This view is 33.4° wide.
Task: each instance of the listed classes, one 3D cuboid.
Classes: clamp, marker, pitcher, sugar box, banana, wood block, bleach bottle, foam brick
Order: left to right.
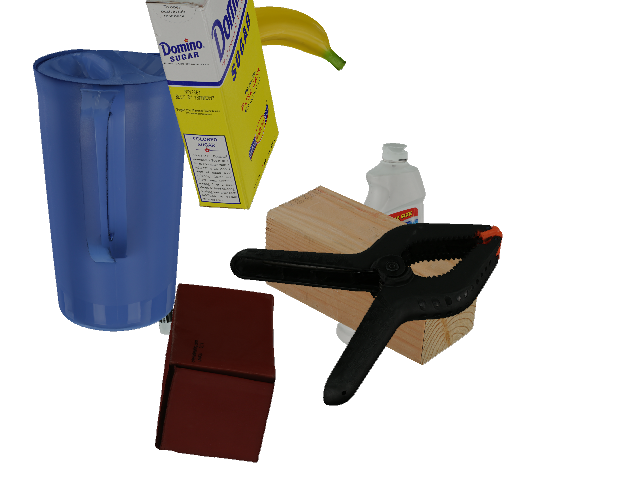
[{"bbox_3d":[-0.185,-0.042,0.950,0.145,0.243,0.148,21,28,37],"label":"pitcher"},{"bbox_3d":[-0.177,0.048,1.188,0.020,0.121,0.020,-4,23,2],"label":"marker"},{"bbox_3d":[-0.052,0.064,0.538,0.053,0.051,0.078,9,27,-7],"label":"foam brick"},{"bbox_3d":[-0.070,-0.117,0.749,0.048,0.093,0.176,5,-43,12],"label":"sugar box"},{"bbox_3d":[-0.052,-0.199,1.044,0.197,0.070,0.037,-12,-33,-46],"label":"banana"},{"bbox_3d":[0.048,0.031,1.077,0.206,0.091,0.090,26,37,34],"label":"wood block"},{"bbox_3d":[0.078,0.005,1.333,0.102,0.251,0.068,-3,16,-19],"label":"bleach bottle"},{"bbox_3d":[0.054,0.041,0.812,0.209,0.036,0.165,-15,45,-16],"label":"clamp"}]
